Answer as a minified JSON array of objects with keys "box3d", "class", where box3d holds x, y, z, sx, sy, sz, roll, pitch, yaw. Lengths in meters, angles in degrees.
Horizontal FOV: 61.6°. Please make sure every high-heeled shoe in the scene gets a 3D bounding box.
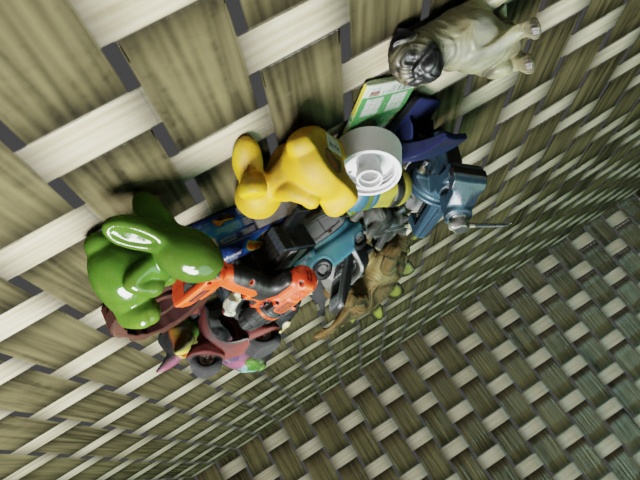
[{"box3d":[0.057,0.086,1.335,0.249,0.086,0.145,-38,134,-40],"class":"high-heeled shoe"}]

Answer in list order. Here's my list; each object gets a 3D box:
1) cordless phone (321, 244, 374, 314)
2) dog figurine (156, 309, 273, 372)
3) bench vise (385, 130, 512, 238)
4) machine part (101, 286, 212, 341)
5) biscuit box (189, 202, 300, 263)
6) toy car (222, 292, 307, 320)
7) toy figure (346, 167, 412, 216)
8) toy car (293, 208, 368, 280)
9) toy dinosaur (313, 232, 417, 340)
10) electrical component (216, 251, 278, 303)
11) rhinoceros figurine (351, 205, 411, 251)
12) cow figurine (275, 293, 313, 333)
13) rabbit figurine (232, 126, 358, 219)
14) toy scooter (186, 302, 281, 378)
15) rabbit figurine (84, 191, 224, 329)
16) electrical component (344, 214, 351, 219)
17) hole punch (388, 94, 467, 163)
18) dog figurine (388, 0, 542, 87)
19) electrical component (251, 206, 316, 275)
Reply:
[{"box3d":[0.036,0.087,1.108,0.089,0.184,0.146,27,140,-15],"class":"cordless phone"},{"box3d":[-0.210,0.208,1.046,0.108,0.191,0.219,-41,173,33],"class":"dog figurine"},{"box3d":[0.222,-0.074,1.005,0.129,0.224,0.240,-4,148,-21],"class":"bench vise"},{"box3d":[-0.267,0.096,0.886,0.179,0.056,0.179,-30,158,-13],"class":"machine part"},{"box3d":[-0.129,-0.012,0.845,0.203,0.059,0.062,-26,157,-20],"class":"biscuit box"},{"box3d":[-0.088,0.094,0.976,0.201,0.056,0.073,-8,141,-41],"class":"toy car"},{"box3d":[0.086,-0.089,0.945,0.180,0.089,0.082,-17,168,-42],"class":"toy figure"},{"box3d":[-0.002,-0.003,0.934,0.162,0.102,0.109,-36,-156,-16],"class":"toy car"},{"box3d":[0.151,0.069,1.293,0.471,0.105,0.198,-48,147,-9],"class":"toy dinosaur"},{"box3d":[-0.131,0.075,1.028,0.134,0.058,0.114,-17,150,-37],"class":"electrical component"},{"box3d":[0.137,-0.040,1.154,0.112,0.073,0.190,-49,154,9],"class":"rhinoceros figurine"},{"box3d":[-0.072,0.127,1.164,0.068,0.098,0.167,1,140,-46],"class":"cow figurine"},{"box3d":[-0.055,-0.078,0.755,0.173,0.122,0.162,-24,162,29],"class":"rabbit figurine"},{"box3d":[-0.167,0.161,0.973,0.184,0.135,0.075,-14,149,-34],"class":"toy scooter"},{"box3d":[-0.207,0.016,0.695,0.170,0.158,0.121,-12,-150,24],"class":"rabbit figurine"},{"box3d":[0.030,-0.042,1.055,0.063,0.021,0.094,-4,144,-51],"class":"electrical component"},{"box3d":[0.169,-0.166,0.891,0.115,0.092,0.142,-48,165,31],"class":"hole punch"},{"box3d":[0.189,-0.261,0.757,0.191,0.121,0.172,-22,156,8],"class":"dog figurine"},{"box3d":[-0.047,0.002,0.845,0.075,0.048,0.119,-7,148,-51],"class":"electrical component"}]
